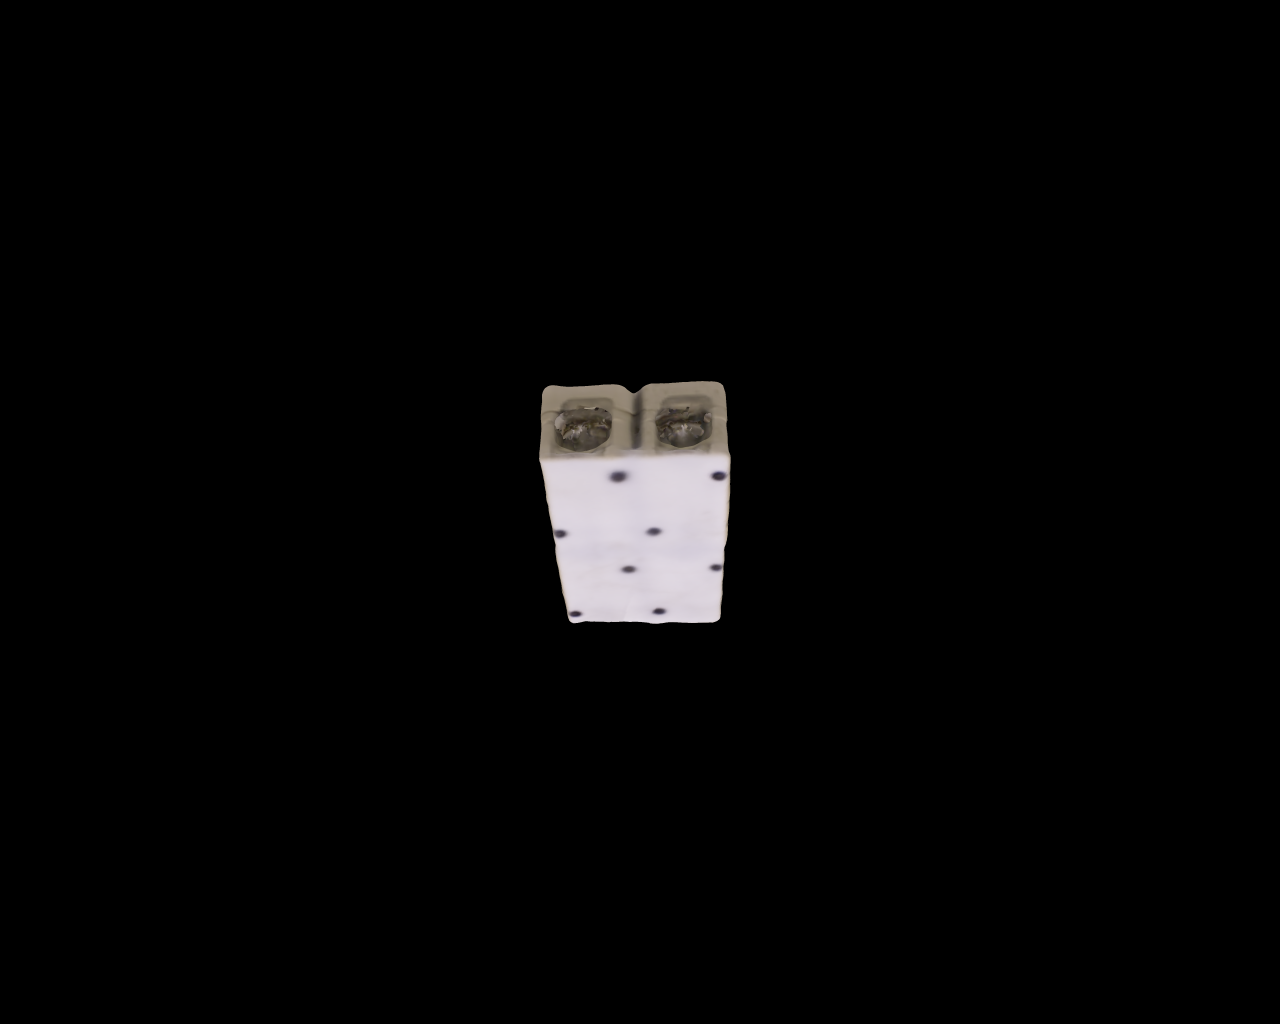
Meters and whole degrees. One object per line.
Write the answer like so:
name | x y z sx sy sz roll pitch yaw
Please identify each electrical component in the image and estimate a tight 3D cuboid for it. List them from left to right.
electrical component | 0.001 -0.003 0.650 0.105 0.060 0.186 -1 -34 2
